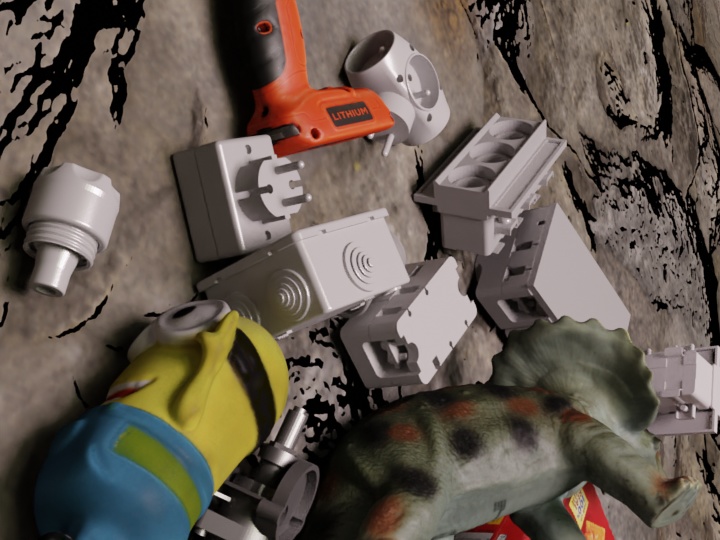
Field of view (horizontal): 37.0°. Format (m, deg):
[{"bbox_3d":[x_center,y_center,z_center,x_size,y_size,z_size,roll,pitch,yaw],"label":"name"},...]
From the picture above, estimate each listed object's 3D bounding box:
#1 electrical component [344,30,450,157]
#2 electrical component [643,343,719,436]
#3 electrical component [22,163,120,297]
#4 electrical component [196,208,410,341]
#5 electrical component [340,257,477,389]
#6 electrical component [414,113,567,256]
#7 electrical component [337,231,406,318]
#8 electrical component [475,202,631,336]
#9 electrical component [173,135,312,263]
[{"bbox_3d":[0.023,-0.117,0.769,0.077,0.044,0.079,47,48,-36],"label":"electrical component"},{"bbox_3d":[0.253,0.105,0.954,0.063,0.121,0.078,35,56,-40],"label":"electrical component"},{"bbox_3d":[-0.146,-0.018,0.531,0.043,0.043,0.062,35,57,-43],"label":"electrical component"},{"bbox_3d":[-0.031,0.008,0.629,0.100,0.100,0.048,-19,85,-52],"label":"electrical component"},{"bbox_3d":[0.031,0.036,0.736,0.089,0.056,0.050,-48,119,-46],"label":"electrical component"},{"bbox_3d":[0.105,-0.067,0.846,0.121,0.079,0.063,-48,142,-46],"label":"electrical component"},{"bbox_3d":[0.000,0.000,0.714,0.055,0.045,0.045,-42,115,-48],"label":"electrical component"},{"bbox_3d":[0.161,0.030,0.901,0.150,0.062,0.089,50,47,-34],"label":"electrical component"},{"bbox_3d":[-0.059,-0.045,0.620,0.047,0.077,0.065,-17,96,-52],"label":"electrical component"}]
